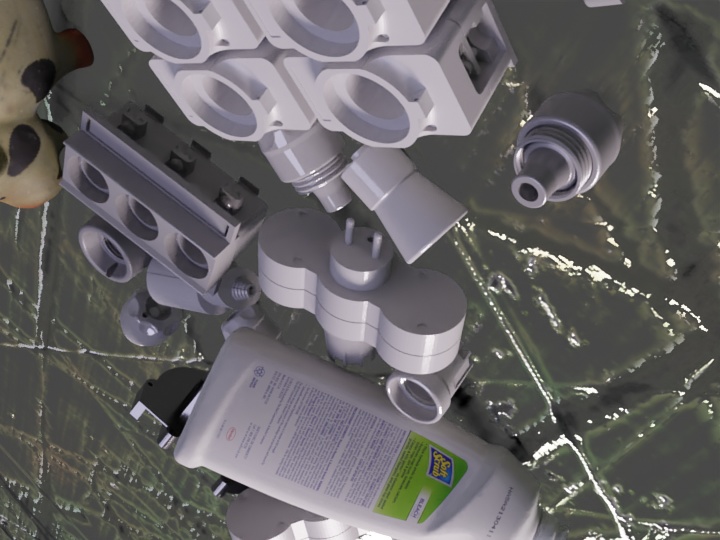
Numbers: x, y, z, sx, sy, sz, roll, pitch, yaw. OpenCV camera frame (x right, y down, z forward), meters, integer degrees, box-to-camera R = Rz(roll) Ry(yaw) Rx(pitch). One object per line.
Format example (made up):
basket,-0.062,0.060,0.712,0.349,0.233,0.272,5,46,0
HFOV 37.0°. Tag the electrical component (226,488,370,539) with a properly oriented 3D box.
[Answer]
electrical component,-0.028,0.158,0.764,0.052,0.138,0.073,-117,12,-51

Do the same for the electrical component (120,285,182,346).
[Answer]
electrical component,-0.166,0.039,0.836,0.043,0.043,0.062,46,144,-4

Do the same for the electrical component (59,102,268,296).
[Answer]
electrical component,-0.125,-0.050,0.695,0.121,0.063,0.078,37,143,8

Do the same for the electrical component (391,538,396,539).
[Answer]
electrical component,0.051,0.172,0.750,0.044,0.065,0.044,25,140,23

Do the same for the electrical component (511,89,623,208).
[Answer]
electrical component,0.091,-0.053,0.495,0.043,0.062,0.043,25,140,23

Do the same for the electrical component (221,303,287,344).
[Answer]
electrical component,-0.069,0.053,0.770,0.061,0.035,0.035,48,143,-11

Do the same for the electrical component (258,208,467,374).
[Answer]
electrical component,0.000,0.000,0.638,0.138,0.052,0.073,28,141,20

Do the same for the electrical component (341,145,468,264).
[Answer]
electrical component,0.021,-0.041,0.589,0.065,0.044,0.044,48,143,1

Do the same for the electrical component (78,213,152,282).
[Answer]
electrical component,-0.168,-0.024,0.772,0.055,0.047,0.055,25,140,23

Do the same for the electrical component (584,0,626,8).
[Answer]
electrical component,0.076,-0.137,0.441,0.055,0.048,0.066,2,128,32

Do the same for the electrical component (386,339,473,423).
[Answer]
electrical component,0.044,0.066,0.668,0.040,0.046,0.040,25,140,23

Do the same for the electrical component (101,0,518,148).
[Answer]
electrical component,-0.033,-0.120,0.523,0.186,0.060,0.105,8,146,38

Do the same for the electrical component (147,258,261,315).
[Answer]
electrical component,-0.105,0.009,0.751,0.081,0.043,0.043,9,132,36

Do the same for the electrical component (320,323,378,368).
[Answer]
electrical component,-0.006,0.036,0.691,0.040,0.040,0.046,25,145,22

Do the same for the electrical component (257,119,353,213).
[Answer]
electrical component,-0.027,-0.062,0.609,0.043,0.043,0.062,-9,120,47
